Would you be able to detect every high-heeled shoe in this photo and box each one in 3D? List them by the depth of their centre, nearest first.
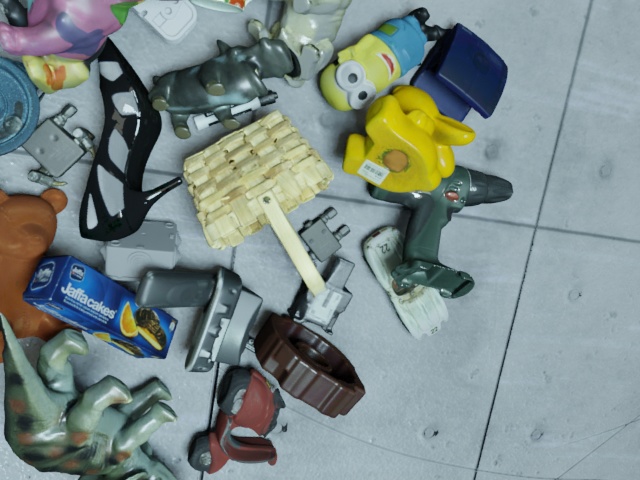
[{"bbox_3d":[-0.273,-0.125,0.680,0.145,0.086,0.248,-26,82,0],"label":"high-heeled shoe"}]

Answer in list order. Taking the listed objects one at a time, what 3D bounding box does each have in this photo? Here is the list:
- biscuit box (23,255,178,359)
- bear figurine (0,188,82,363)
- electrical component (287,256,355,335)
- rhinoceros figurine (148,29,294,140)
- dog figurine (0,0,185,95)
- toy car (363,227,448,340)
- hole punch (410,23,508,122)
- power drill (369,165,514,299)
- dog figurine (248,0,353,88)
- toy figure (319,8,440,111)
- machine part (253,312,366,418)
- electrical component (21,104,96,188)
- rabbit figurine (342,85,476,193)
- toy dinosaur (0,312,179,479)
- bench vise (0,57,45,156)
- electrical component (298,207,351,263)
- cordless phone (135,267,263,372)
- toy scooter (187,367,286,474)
[{"bbox_3d":[-0.275,0.092,0.692,0.202,0.059,0.063,48,46,-48],"label":"biscuit box"},{"bbox_3d":[-0.371,0.036,0.683,0.120,0.132,0.195,2,108,-45],"label":"bear figurine"},{"bbox_3d":[0.008,0.078,0.821,0.075,0.048,0.119,21,96,-18],"label":"electrical component"},{"bbox_3d":[-0.125,-0.201,0.688,0.190,0.112,0.073,-14,140,16],"label":"rhinoceros figurine"},{"bbox_3d":[-0.244,-0.263,0.598,0.219,0.191,0.108,-21,82,-8],"label":"dog figurine"},{"bbox_3d":[0.137,0.071,0.847,0.073,0.056,0.201,-34,107,-5],"label":"toy car"},{"bbox_3d":[0.212,-0.241,0.781,0.142,0.092,0.115,32,90,-15],"label":"hole punch"},{"bbox_3d":[0.184,-0.024,0.785,0.232,0.086,0.207,12,67,-9],"label":"power drill"},{"bbox_3d":[0.010,-0.316,0.720,0.121,0.172,0.190,39,62,14],"label":"dog figurine"},{"bbox_3d":[0.081,-0.247,0.751,0.180,0.089,0.082,-42,95,-11],"label":"toy figure"},{"bbox_3d":[-0.018,0.179,0.777,0.179,0.179,0.056,36,95,-18],"label":"machine part"},{"bbox_3d":[-0.337,-0.116,0.694,0.102,0.045,0.078,-38,110,-3],"label":"electrical component"},{"bbox_3d":[0.129,-0.153,0.742,0.162,0.173,0.121,20,136,-2],"label":"rabbit figurine"},{"bbox_3d":[-0.311,0.243,0.689,0.192,0.131,0.404,-47,132,-10],"label":"toy dinosaur"},{"bbox_3d":[-0.400,-0.123,0.586,0.128,0.241,0.223,46,73,-15],"label":"bench vise"},{"bbox_3d":[-0.002,-0.002,0.815,0.094,0.021,0.063,-39,108,-2],"label":"electrical component"},{"bbox_3d":[-0.176,0.107,0.716,0.184,0.089,0.146,13,100,-58],"label":"cordless phone"},{"bbox_3d":[-0.109,0.287,0.827,0.135,0.075,0.183,24,99,-18],"label":"toy scooter"}]
